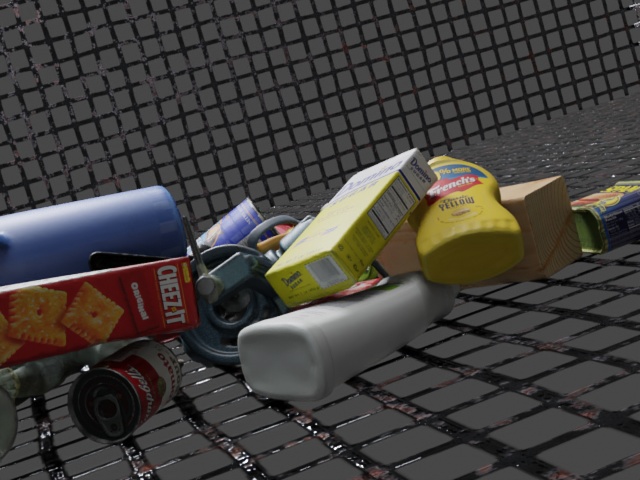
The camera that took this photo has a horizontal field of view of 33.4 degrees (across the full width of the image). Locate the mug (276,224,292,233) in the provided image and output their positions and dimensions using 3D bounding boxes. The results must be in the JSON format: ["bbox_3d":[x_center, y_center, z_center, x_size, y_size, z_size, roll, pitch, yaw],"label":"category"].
[{"bbox_3d":[-0.054,0.033,1.501,0.117,0.093,0.082,-48,16,-6],"label":"mug"}]

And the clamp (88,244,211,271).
[{"bbox_3d":[-0.132,0.034,1.209,0.165,0.036,0.209,-5,-11,38],"label":"clamp"}]

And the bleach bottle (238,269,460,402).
[{"bbox_3d":[0.048,0.072,0.955,0.103,0.068,0.250,-5,10,45],"label":"bleach bottle"}]

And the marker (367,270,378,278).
[{"bbox_3d":[0.056,0.041,1.395,0.020,0.020,0.121,-20,7,-28],"label":"marker"}]

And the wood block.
[{"bbox_3d":[0.164,0.000,1.154,0.207,0.090,0.090,-10,9,41],"label":"wood block"}]

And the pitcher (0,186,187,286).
[{"bbox_3d":[-0.287,0.020,1.267,0.242,0.145,0.149,-16,15,-20],"label":"pitcher"}]

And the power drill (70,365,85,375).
[{"bbox_3d":[-0.381,0.162,1.304,0.187,0.057,0.185,-16,2,-21],"label":"power drill"}]

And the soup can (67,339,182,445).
[{"bbox_3d":[-0.172,0.133,0.954,0.069,0.068,0.102,-15,6,16],"label":"soup can"}]

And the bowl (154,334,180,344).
[{"bbox_3d":[-0.222,0.103,1.417,0.162,0.055,0.162,-17,6,2],"label":"bowl"}]

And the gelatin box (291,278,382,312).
[{"bbox_3d":[0.018,0.071,1.181,0.089,0.030,0.073,-12,8,32],"label":"gelatin box"}]

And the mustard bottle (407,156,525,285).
[{"bbox_3d":[0.132,-0.031,1.044,0.096,0.058,0.191,-15,30,4],"label":"mustard bottle"}]

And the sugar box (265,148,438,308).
[{"bbox_3d":[0.032,-0.014,0.992,0.094,0.048,0.176,-21,23,43],"label":"sugar box"}]

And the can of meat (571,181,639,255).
[{"bbox_3d":[0.310,-0.023,1.137,0.083,0.057,0.102,-20,7,-13],"label":"can of meat"}]

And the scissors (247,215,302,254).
[{"bbox_3d":[-0.008,0.002,1.223,0.201,0.096,0.016,-9,38,-44],"label":"scissors"}]

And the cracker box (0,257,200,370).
[{"bbox_3d":[-0.230,0.069,0.969,0.213,0.072,0.164,-10,0,-18],"label":"cracker box"}]

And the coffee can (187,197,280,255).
[{"bbox_3d":[-0.113,0.028,1.355,0.140,0.103,0.103,-39,6,1],"label":"coffee can"}]
